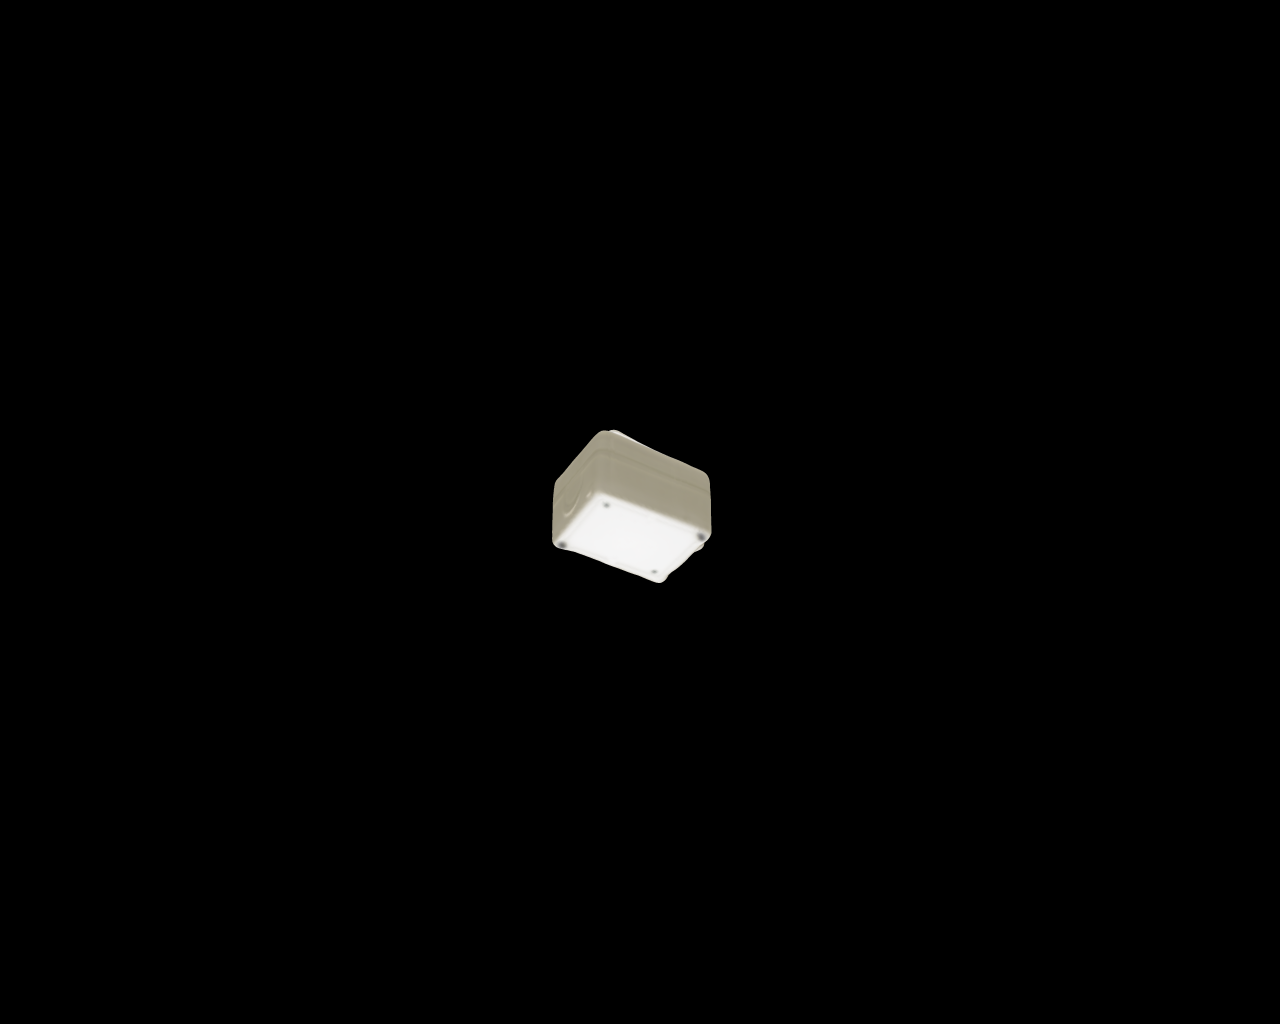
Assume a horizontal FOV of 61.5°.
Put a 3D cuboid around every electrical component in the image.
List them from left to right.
[{"bbox_3d":[0.001,-0.003,0.650,0.096,0.061,0.061,21,-45,-24],"label":"electrical component"}]
